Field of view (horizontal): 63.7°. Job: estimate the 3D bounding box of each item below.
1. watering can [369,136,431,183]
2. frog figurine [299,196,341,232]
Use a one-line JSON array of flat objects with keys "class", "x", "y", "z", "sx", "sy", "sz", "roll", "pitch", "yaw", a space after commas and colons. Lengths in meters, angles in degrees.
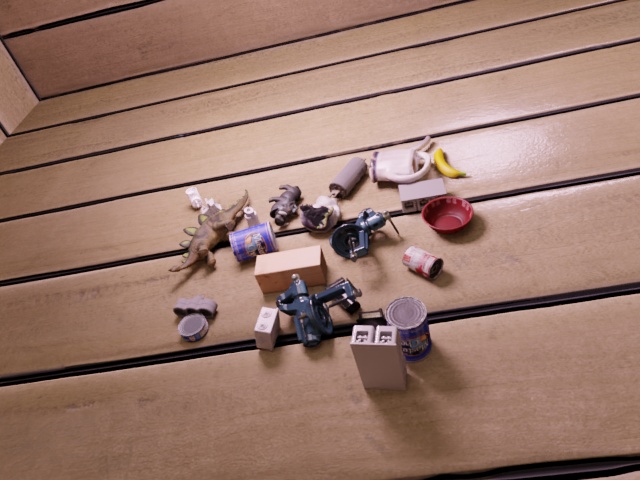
[{"class": "watering can", "x": 0.302, "y": -0.297, "z": 1.908, "sx": 0.224, "sy": 0.102, "sz": 0.355, "roll": -1, "pitch": 33, "yaw": 19}, {"class": "frog figurine", "x": 0.005, "y": -0.090, "z": 1.792, "sx": 0.137, "sy": 0.122, "sz": 0.160, "roll": -16, "pitch": 3, "yaw": 14}]
